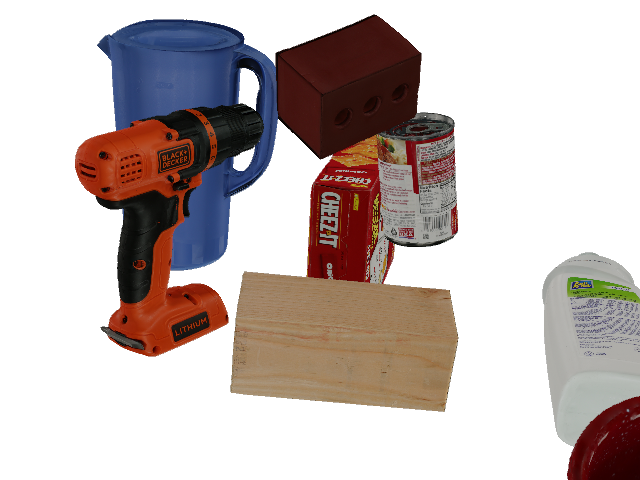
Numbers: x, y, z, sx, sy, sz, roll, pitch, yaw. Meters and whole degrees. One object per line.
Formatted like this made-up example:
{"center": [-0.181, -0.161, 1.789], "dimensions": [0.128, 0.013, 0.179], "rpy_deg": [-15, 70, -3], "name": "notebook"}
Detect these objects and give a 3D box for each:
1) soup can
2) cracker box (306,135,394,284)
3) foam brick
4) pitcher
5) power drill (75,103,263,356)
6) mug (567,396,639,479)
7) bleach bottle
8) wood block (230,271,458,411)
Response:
{"center": [0.086, -0.053, 0.932], "dimensions": [0.068, 0.102, 0.068], "rpy_deg": [-5, 23, 2], "name": "soup can"}
{"center": [0.038, -0.017, 1.202], "dimensions": [0.072, 0.164, 0.213], "rpy_deg": [6, 22, 11], "name": "cracker box"}
{"center": [0.017, -0.096, 0.664], "dimensions": [0.078, 0.053, 0.051], "rpy_deg": [-26, 51, -24], "name": "foam brick"}
{"center": [-0.136, -0.095, 1.084], "dimensions": [0.144, 0.243, 0.149], "rpy_deg": [-11, 28, -29], "name": "pitcher"}
{"center": [-0.115, -0.013, 0.869], "dimensions": [0.057, 0.188, 0.184], "rpy_deg": [17, 26, 38], "name": "power drill"}
{"center": [0.139, 0.114, 0.363], "dimensions": [0.117, 0.081, 0.093], "rpy_deg": [5, 37, 8], "name": "mug"}
{"center": [0.223, 0.071, 0.817], "dimensions": [0.102, 0.068, 0.250], "rpy_deg": [9, 23, 6], "name": "bleach bottle"}
{"center": [0.021, 0.098, 1.037], "dimensions": [0.206, 0.090, 0.091], "rpy_deg": [5, 28, -2], "name": "wood block"}
